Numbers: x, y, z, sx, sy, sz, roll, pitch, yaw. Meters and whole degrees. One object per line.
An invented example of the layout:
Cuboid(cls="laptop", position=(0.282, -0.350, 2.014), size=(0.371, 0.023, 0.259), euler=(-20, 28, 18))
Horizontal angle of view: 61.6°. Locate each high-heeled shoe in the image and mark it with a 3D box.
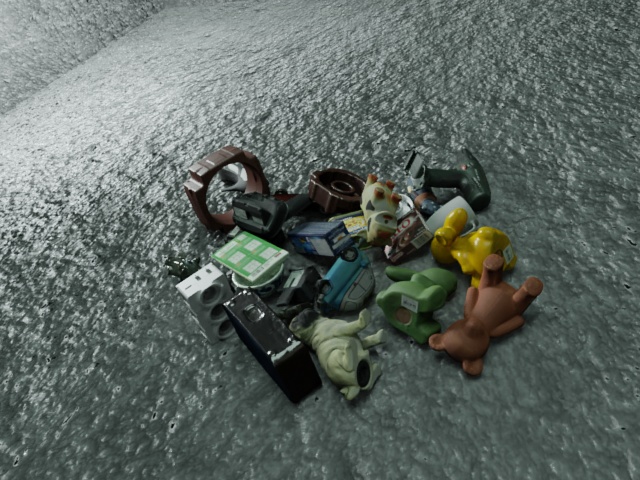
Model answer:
Cuboid(cls="high-heeled shoe", position=(-0.239, -0.213, 1.626), size=(0.145, 0.086, 0.249), euler=(-14, 42, -4))

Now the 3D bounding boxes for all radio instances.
Cuboid(cls="radio", position=(-0.098, 0.196, 1.044), size=(0.073, 0.130, 0.230), euler=(-34, 42, -19))

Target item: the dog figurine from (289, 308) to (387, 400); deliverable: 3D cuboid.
Cuboid(cls="dog figurine", position=(0.012, 0.216, 1.028), size=(0.191, 0.121, 0.172), euler=(-8, 36, 34))

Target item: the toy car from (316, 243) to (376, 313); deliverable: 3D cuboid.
Cuboid(cls="toy car", position=(0.064, 0.093, 1.142), size=(0.103, 0.109, 0.161), euler=(31, 63, 13))

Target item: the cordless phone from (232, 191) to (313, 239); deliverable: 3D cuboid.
Cuboid(cls="cordless phone", position=(-0.118, -0.088, 1.358), size=(0.147, 0.088, 0.184), euler=(20, 39, 37))

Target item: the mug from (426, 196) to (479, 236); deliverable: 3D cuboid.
Cuboid(cls="mug", position=(0.302, -0.032, 1.229), size=(0.107, 0.080, 0.110), euler=(-32, 44, 6))

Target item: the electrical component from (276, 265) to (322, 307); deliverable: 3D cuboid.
Cuboid(cls="electrical component", position=(-0.051, 0.112, 1.181), size=(0.075, 0.047, 0.119), euler=(-15, 34, 31))

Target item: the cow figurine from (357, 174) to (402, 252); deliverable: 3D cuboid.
Cuboid(cls="cow figurine", position=(0.132, -0.059, 1.229), size=(0.085, 0.127, 0.195), euler=(15, 25, -11))

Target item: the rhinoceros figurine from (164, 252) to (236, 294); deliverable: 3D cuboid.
Cuboid(cls="rhinoceros figurine", position=(-0.285, 0.094, 1.247), size=(0.191, 0.112, 0.073), euler=(22, 54, 28))

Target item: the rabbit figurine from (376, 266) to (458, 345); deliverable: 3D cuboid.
Cuboid(cls="rabbit figurine", position=(0.203, 0.113, 1.084), size=(0.159, 0.121, 0.170), euler=(13, 29, 40))

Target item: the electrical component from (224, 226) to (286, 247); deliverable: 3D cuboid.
Cuboid(cls="electrical component", position=(-0.158, -0.006, 1.366), size=(0.134, 0.058, 0.115), euler=(14, 49, 31))

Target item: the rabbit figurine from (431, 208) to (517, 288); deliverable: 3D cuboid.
Cuboid(cls="rabbit figurine", position=(0.299, 0.021, 1.128), size=(0.122, 0.162, 0.173), euler=(-51, 32, -20))

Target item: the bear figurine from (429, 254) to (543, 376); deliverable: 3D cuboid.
Cuboid(cls="bear figurine", position=(0.299, 0.139, 0.985), size=(0.196, 0.131, 0.120), euler=(-34, 57, -31))

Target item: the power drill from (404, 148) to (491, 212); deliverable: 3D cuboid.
Cuboid(cls="power drill", position=(0.317, -0.167, 1.343), size=(0.207, 0.086, 0.232), euler=(11, 41, -21))

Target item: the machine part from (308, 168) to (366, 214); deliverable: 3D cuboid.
Cuboid(cls="machine part", position=(0.056, -0.123, 1.382), size=(0.179, 0.056, 0.179), euler=(12, 32, -8))

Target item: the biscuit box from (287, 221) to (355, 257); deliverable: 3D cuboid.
Cuboid(cls="biscuit box", position=(-0.003, -0.004, 1.244), size=(0.063, 0.059, 0.203), euler=(-36, 17, -21))

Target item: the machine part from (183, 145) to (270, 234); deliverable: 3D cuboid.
Cuboid(cls="machine part", position=(-0.247, -0.134, 1.433), size=(0.201, 0.201, 0.087), euler=(-36, 39, -23))

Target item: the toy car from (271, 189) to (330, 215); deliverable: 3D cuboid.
Cuboid(cls="toy car", position=(-0.047, -0.098, 1.441), size=(0.202, 0.053, 0.089), euler=(-1, 37, 11))

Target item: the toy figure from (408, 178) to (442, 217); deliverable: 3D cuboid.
Cuboid(cls="toy figure", position=(0.262, -0.105, 1.344), size=(0.064, 0.057, 0.155), euler=(-18, 43, 6))

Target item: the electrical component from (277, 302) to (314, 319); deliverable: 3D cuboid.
Cuboid(cls="electrical component", position=(-0.054, 0.151, 1.144), size=(0.063, 0.021, 0.094), euler=(-21, -7, 30))
